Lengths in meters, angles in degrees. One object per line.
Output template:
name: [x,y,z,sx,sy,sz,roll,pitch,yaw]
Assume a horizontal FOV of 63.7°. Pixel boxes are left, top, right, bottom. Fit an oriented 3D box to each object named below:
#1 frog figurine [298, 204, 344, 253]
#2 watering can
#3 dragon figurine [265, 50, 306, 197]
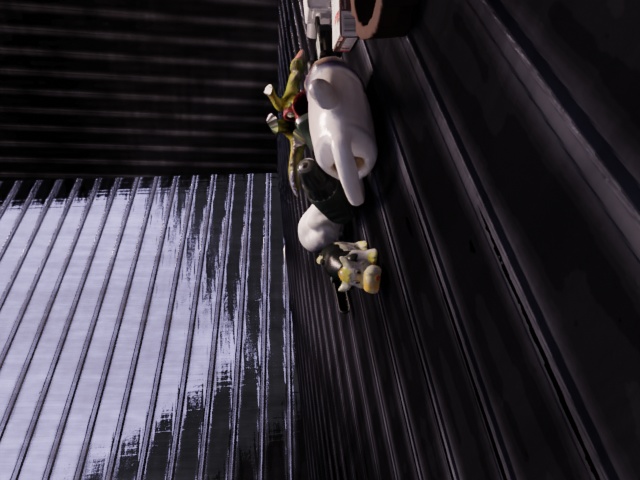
frog figurine: [0.003,-0.056,1.112,0.140,0.122,0.157,-64,-35,-64]
watering can: [0.029,-0.195,0.803,0.341,0.104,0.229,64,-164,-62]
dragon figurine: [-0.058,-0.352,1.537,0.246,0.122,0.405,-42,-49,-64]
